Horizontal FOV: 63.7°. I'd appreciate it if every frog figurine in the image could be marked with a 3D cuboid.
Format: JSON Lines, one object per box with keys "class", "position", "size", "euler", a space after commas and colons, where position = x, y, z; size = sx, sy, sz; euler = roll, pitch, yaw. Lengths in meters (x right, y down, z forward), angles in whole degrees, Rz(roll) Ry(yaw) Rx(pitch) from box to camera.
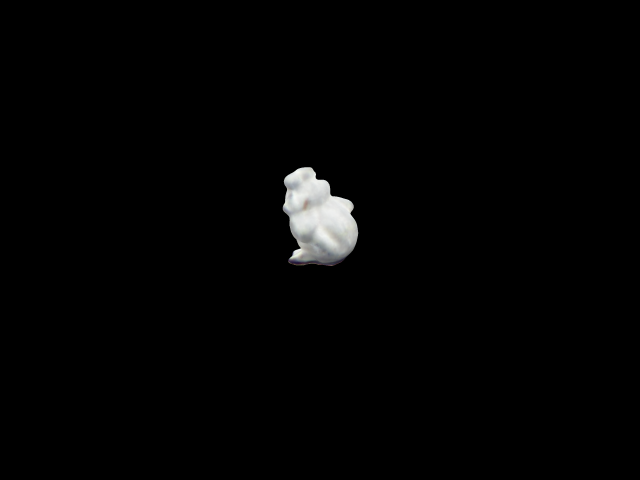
{"class": "frog figurine", "position": [0.003, -0.043, 0.850], "size": [0.139, 0.156, 0.124], "euler": [-23, 33, -40]}
